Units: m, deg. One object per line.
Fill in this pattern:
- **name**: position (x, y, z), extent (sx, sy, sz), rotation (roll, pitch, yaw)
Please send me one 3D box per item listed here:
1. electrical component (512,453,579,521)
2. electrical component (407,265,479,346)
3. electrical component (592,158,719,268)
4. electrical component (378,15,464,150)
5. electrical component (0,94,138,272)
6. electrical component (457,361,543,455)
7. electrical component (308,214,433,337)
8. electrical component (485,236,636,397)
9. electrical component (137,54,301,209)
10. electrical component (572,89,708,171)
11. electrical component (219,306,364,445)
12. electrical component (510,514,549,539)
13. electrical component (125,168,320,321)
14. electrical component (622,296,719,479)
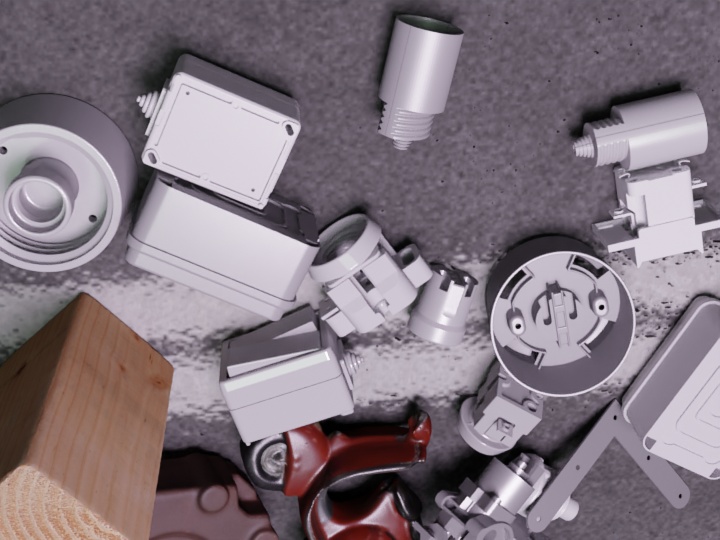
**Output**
- **electrical component**: position (0.140, 0.172, 0.823), extent (0.062, 0.048, 0.048), rotation (31, 109, -25)
- **electrical component**: position (0.059, 0.024, 0.749), extent (0.040, 0.040, 0.046), rotation (15, 107, -12)
- **electrical component**: position (0.200, -0.042, 0.728), extent (0.081, 0.042, 0.063), rotation (-13, 112, 1)
- **electrical component**: position (0.034, -0.115, 0.677), extent (0.043, 0.043, 0.081), rotation (9, 114, -9)
- **electrical component**: position (-0.198, -0.050, 0.678), extent (0.108, 0.060, 0.108), rotation (-2, 115, -4)
- **electrical component**: position (0.102, 0.101, 0.779), extent (0.048, 0.066, 0.055), rotation (28, 126, -8)
- **electrical component**: position (0.000, 0.000, 0.722), extent (0.078, 0.058, 0.057), rotation (-34, 116, 9)
- **electrical component**: position (0.136, 0.029, 0.743), extent (0.099, 0.064, 0.099), rotation (-2, 116, -4)
- **electrical component**: position (-0.091, -0.090, 0.668), extent (0.096, 0.061, 0.061), rotation (21, 112, -14)
- **electrical component**: position (0.180, -0.088, 0.703), extent (0.081, 0.043, 0.043), rotation (-13, 116, 1)
- **electrical component**: position (-0.046, 0.068, 0.747), extent (0.096, 0.061, 0.061), rotation (-18, 116, 4)
- **electrical component**: position (0.080, 0.258, 0.848), extent (0.150, 0.061, 0.089), rotation (-41, 112, 14)
- **electrical component**: position (-0.089, -0.022, 0.692), extent (0.113, 0.078, 0.057), rotation (23, 108, -15)
- **electrical component**: position (0.254, 0.084, 0.783), extent (0.078, 0.057, 0.113), rotation (25, 110, -16)
